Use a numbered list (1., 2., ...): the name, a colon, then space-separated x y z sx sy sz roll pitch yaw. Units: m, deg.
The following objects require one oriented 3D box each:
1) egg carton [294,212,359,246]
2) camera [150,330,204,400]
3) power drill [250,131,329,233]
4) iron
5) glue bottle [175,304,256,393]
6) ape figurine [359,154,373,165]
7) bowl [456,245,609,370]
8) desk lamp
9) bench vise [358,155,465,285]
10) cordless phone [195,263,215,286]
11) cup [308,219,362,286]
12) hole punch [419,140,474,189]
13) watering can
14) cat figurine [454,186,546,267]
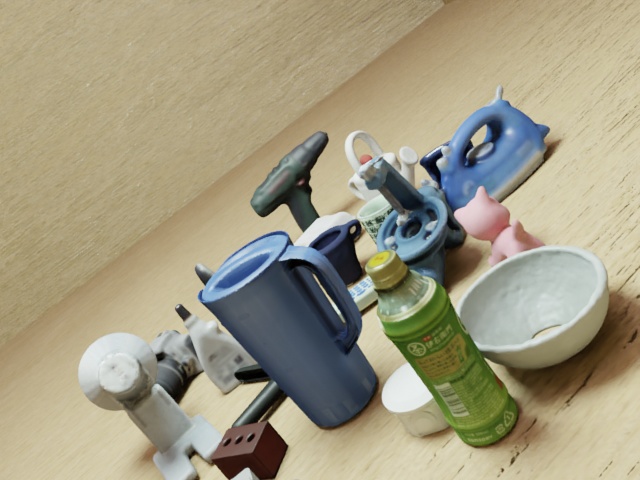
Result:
1. egg carton: 0.011 0.004 1.184 0.107 0.069 0.150 -11 31 50
2. camera: -0.302 0.248 1.082 0.143 0.101 0.137 -25 22 27
3. power drill: -0.030 -0.100 1.285 0.229 0.209 0.075 -36 20 -2
4. iron: 0.275 -0.147 0.993 0.259 0.142 0.118 -42 21 -20
5. glue bottle: -0.183 0.172 0.954 0.078 0.173 0.037 -38 20 -8
6. ape figurine: 0.123 -0.159 1.348 0.078 0.092 0.076 -38 20 -7
7. bowl: 0.236 0.084 0.619 0.167 0.075 0.167 -31 20 13
8. desk lamp: -0.262 0.241 0.863 0.118 0.214 0.202 -43 21 -22
9. bench vise: 0.129 -0.047 0.880 0.121 0.220 0.207 -29 20 18
10. cordless phone: -0.170 0.104 1.074 0.094 0.185 0.147 -40 20 -14
11. cup: 0.043 0.027 1.040 0.118 0.095 0.091 -39 20 -12
12. hole punch: 0.254 -0.161 1.135 0.108 0.091 0.101 -28 21 20
13. watering can: 0.121 -0.134 1.136 0.172 0.194 0.101 -26 22 25
14. cat figurine: 0.242 -0.017 0.779 0.067 0.118 0.127 -37 19 -4
